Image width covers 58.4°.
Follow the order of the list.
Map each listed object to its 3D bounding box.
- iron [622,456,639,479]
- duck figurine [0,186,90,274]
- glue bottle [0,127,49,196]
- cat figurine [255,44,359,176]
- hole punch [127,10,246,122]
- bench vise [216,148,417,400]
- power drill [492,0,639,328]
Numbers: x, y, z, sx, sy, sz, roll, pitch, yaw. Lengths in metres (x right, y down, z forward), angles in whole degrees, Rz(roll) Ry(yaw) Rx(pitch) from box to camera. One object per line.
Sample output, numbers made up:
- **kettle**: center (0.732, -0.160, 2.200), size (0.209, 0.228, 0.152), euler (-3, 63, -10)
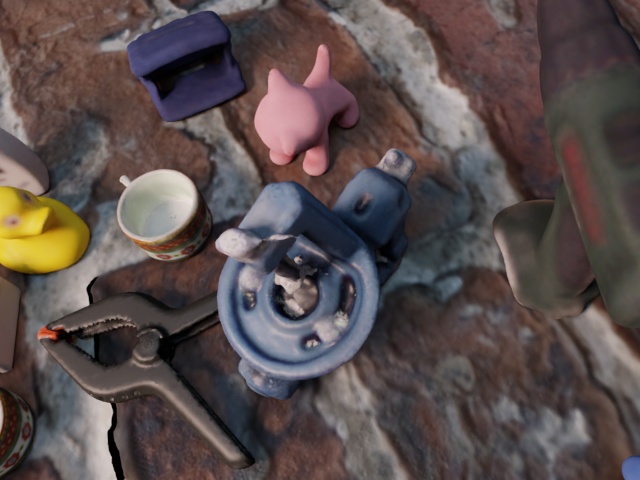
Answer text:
- **iron**: center (0.309, 0.207, 0.314), size (0.257, 0.141, 0.119), euler (16, 67, 14)
- **duck figurine**: center (-0.277, -0.018, 0.523), size (0.104, 0.086, 0.077), euler (11, 66, 12)
- **glue bottle**: center (-0.321, -0.088, 0.514), size (0.078, 0.173, 0.037), euler (-22, 63, -4)
- **cat figurine**: center (-0.016, -0.120, 0.526), size (0.067, 0.118, 0.128), euler (20, 68, 16)
- **hole punch**: center (-0.145, -0.194, 0.592), size (0.109, 0.091, 0.101), euler (-26, 64, -6)
- **bench vise**: center (-0.008, -0.002, 0.409), size (0.121, 0.220, 0.207), euler (14, 66, 13)
- **power drill**: center (0.184, -0.037, 0.411), size (0.075, 0.209, 0.229), euler (-11, 63, 1)
